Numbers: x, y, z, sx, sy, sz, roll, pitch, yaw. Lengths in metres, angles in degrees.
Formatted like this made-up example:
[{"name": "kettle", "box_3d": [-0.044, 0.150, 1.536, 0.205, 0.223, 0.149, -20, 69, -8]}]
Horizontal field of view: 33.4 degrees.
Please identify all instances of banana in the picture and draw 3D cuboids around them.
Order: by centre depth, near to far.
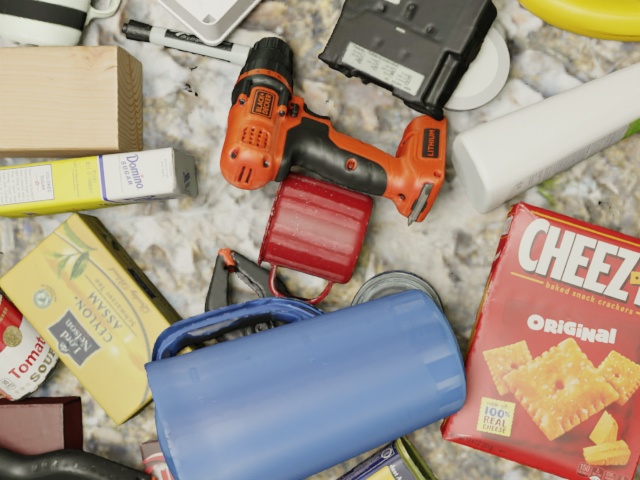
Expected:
[{"name": "banana", "box_3d": [0.262, -0.206, 0.935, 0.198, 0.037, 0.069, -1, 71, 4]}]

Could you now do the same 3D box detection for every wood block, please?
[{"name": "wood block", "box_3d": [-0.270, -0.121, 0.953, 0.206, 0.090, 0.091, 0, 90, 5]}]

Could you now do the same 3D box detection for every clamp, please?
[{"name": "clamp", "box_3d": [-0.249, 0.223, 0.940, 0.210, 0.036, 0.165, 6, 134, -2]}, {"name": "clamp", "box_3d": [-0.043, 0.085, 0.948, 0.120, 0.039, 0.171, -12, 77, -17]}]

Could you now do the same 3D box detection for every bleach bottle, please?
[{"name": "bleach bottle", "box_3d": [0.240, -0.107, 0.912, 0.251, 0.102, 0.068, -25, 81, -2]}]

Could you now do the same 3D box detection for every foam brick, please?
[{"name": "foam brick", "box_3d": [-0.260, 0.171, 0.966, 0.078, 0.053, 0.051, -2, 89, 6]}]

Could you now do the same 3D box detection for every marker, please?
[{"name": "marker", "box_3d": [-0.123, -0.181, 0.976, 0.121, 0.020, 0.020, 14, 90, 5]}]

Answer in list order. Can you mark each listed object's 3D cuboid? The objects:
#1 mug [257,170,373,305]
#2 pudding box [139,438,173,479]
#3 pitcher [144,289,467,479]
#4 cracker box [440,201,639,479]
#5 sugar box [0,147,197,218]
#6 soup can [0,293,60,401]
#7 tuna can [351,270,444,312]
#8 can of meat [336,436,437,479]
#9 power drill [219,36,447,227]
[{"name": "mug", "box_3d": [-0.006, 0.001, 0.928, 0.081, 0.093, 0.117, 17, 86, 0]}, {"name": "pudding box", "box_3d": [-0.098, 0.215, 0.958, 0.113, 0.039, 0.090, -12, 87, 4]}, {"name": "pitcher", "box_3d": [-0.015, 0.117, 0.862, 0.242, 0.145, 0.149, -18, 95, -10]}, {"name": "cracker box", "box_3d": [0.212, 0.092, 0.915, 0.164, 0.072, 0.214, 18, 90, 5]}, {"name": "sugar box", "box_3d": [-0.204, -0.049, 0.944, 0.176, 0.093, 0.048, -4, 90, 6]}, {"name": "soup can", "box_3d": [-0.288, 0.087, 0.942, 0.068, 0.068, 0.102, -40, 119, 3]}, {"name": "tuna can", "box_3d": [0.068, 0.070, 0.947, 0.086, 0.033, 0.086, 0, 89, 5]}, {"name": "can of meat", "box_3d": [0.066, 0.235, 0.934, 0.084, 0.057, 0.102, -36, 86, 6]}, {"name": "power drill", "box_3d": [0.013, -0.095, 0.915, 0.187, 0.057, 0.184, 15, 46, -6]}]
